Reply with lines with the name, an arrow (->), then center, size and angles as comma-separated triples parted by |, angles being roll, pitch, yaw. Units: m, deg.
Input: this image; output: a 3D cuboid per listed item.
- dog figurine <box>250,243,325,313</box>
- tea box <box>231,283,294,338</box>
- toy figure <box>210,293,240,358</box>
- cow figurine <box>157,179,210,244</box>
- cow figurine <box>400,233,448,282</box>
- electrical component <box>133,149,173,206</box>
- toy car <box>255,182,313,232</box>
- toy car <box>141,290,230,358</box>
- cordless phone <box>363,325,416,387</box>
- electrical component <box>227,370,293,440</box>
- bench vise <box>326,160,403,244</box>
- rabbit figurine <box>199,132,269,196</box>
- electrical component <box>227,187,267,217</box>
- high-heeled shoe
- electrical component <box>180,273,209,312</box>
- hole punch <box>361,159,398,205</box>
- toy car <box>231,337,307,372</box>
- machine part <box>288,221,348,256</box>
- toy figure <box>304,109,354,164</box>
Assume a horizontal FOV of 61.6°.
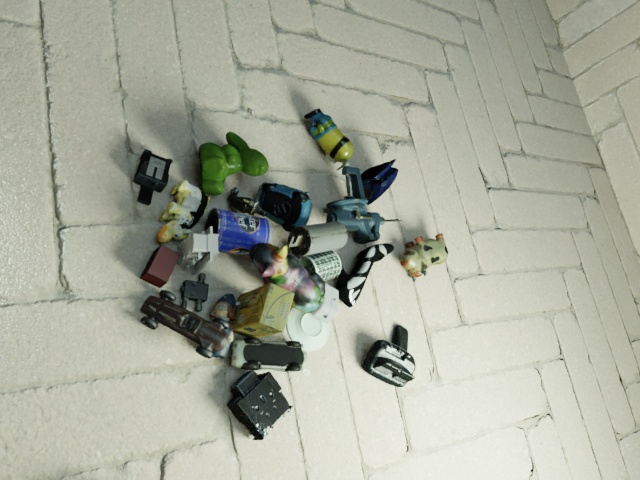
dog figurine -> -0.077, 0.084, 1.275 | 0.192, 0.219, 0.108 | 37, 81, 12
tea box -> -0.137, 0.166, 1.240 | 0.068, 0.170, 0.098 | 26, 65, -25
toy figure -> -0.225, 0.192, 1.239 | 0.064, 0.057, 0.154 | 11, 66, -9
cow figurine -> -0.323, -0.054, 1.275 | 0.098, 0.068, 0.167 | 30, 57, -29
cow figurine -> 0.324, 0.055, 1.675 | 0.195, 0.085, 0.127 | -9, 70, -38
electrical component -> -0.400, -0.146, 1.269 | 0.075, 0.048, 0.119 | 23, 57, -25
toy car -> -0.089, -0.091, 1.429 | 0.162, 0.109, 0.103 | 22, 12, 15
toy car -> -0.294, 0.179, 1.171 | 0.202, 0.053, 0.089 | 29, 63, 2
cordless phone -> 0.200, 0.301, 1.497 | 0.146, 0.089, 0.184 | 31, 45, -21
electrical component -> -0.142, 0.368, 1.229 | 0.134, 0.058, 0.115 | 54, 49, -5
bench vise -> 0.107, -0.112, 1.562 | 0.223, 0.129, 0.240 | -3, 82, -31
rabbit figurine -> -0.219, -0.194, 1.368 | 0.170, 0.121, 0.159 | -2, 41, -14
electrical component -> -0.189, -0.096, 1.371 | 0.078, 0.045, 0.102 | 1, 26, -47
high-heeled shoe -> 0.141, 0.095, 1.531 | 0.249, 0.086, 0.145 | -14, 83, -34
electrical component -> -0.293, 0.118, 1.249 | 0.063, 0.021, 0.094 | 17, 63, -28
hole punch -> 0.182, -0.177, 1.654 | 0.142, 0.116, 0.092 | -39, 104, -39
toy car -> -0.119, 0.275, 1.285 | 0.201, 0.056, 0.073 | 12, 67, -33
machine part -> -0.003, -0.004, 1.392 | 0.243, 0.079, 0.079 | -12, 78, -54
toy figure -> 0.028, -0.312, 1.612 | 0.082, 0.089, 0.180 | -34, 95, -34
